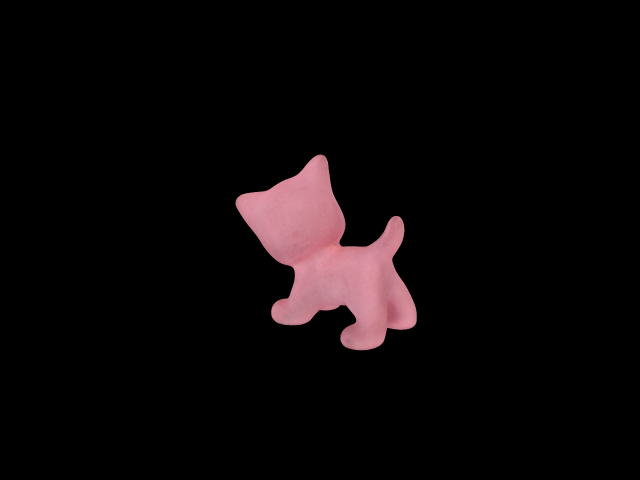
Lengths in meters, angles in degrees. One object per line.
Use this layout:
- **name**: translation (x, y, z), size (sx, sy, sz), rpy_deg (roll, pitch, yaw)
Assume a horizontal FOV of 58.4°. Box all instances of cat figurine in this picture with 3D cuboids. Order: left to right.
- **cat figurine**: translation (0.004, 0.001, 0.400), size (0.127, 0.118, 0.067), rpy_deg (11, 19, 34)
